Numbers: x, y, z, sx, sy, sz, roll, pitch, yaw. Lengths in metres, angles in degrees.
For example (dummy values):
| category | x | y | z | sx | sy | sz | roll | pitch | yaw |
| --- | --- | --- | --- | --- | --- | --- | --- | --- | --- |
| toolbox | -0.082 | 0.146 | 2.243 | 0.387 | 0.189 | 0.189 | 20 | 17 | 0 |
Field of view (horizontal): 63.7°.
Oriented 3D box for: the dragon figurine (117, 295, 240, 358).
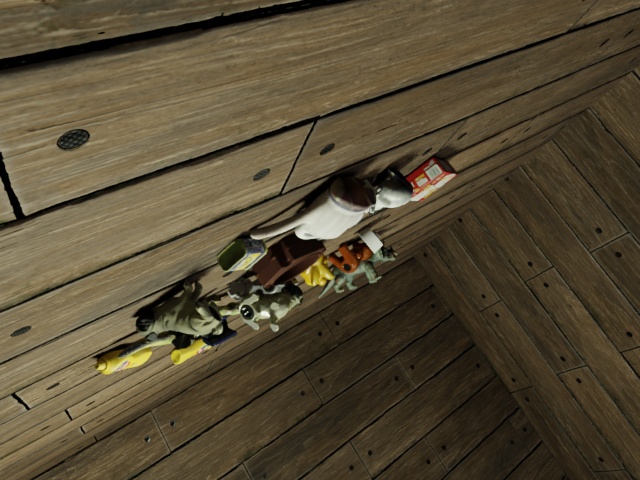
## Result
| category | x | y | z | sx | sy | sz | roll | pitch | yaw |
| --- | --- | --- | --- | --- | --- | --- | --- | --- | --- |
| dragon figurine | -0.416 | 0.275 | 1.607 | 0.413 | 0.123 | 0.239 | -19 | 172 | -20 |

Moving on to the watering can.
| category | x | y | z | sx | sy | sz | roll | pitch | yaw |
| --- | --- | --- | --- | --- | --- | --- | --- | --- | --- |
| watering can | 0.004 | -0.067 | 1.330 | 0.349 | 0.105 | 0.220 | -6 | 150 | -44 |

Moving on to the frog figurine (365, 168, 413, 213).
| category | x | y | z | sx | sy | sz | roll | pitch | yaw |
| --- | --- | --- | --- | --- | --- | --- | --- | --- | --- |
| frog figurine | 0.196 | -0.128 | 1.539 | 0.157 | 0.122 | 0.139 | -50 | -179 | 19 |
